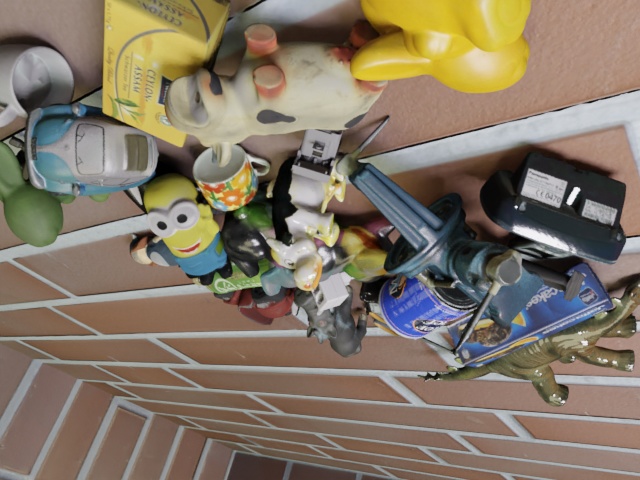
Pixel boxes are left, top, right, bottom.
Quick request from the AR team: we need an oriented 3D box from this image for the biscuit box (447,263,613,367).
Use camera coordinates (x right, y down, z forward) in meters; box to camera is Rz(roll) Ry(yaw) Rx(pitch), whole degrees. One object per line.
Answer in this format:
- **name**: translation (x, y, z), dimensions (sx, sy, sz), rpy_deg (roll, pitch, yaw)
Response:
- **biscuit box**: translation (0.276, 0.103, 0.716), dimensions (0.203, 0.059, 0.062), rpy_deg (-32, 149, 22)

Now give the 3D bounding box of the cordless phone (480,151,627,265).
- **cordless phone**: translation (0.239, -0.019, 0.616), dimensions (0.147, 0.088, 0.184), rpy_deg (18, 169, -2)

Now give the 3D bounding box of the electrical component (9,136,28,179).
- **electrical component**: translation (-0.425, -0.112, 0.828), dimensions (0.102, 0.045, 0.078), rpy_deg (22, 122, -13)

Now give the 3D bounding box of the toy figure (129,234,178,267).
- **toy figure**: translation (-0.294, 0.017, 0.964), dimensions (0.155, 0.058, 0.064), rpy_deg (-3, 106, 33)

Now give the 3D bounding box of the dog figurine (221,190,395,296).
- **dog figurine**: translation (-0.002, -0.002, 0.733), dimensions (0.219, 0.108, 0.191), rpy_deg (-10, 138, 31)

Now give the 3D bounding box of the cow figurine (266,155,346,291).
- **cow figurine**: translation (-0.026, -0.025, 0.639), dimensions (0.098, 0.167, 0.068), rpy_deg (11, 155, 8)

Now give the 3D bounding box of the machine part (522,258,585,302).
- **machine part**: translation (0.252, 0.035, 0.667), dimensions (0.139, 0.039, 0.084), rpy_deg (22, 177, 25)

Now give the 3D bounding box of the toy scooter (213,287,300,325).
- **toy scooter**: translation (-0.101, 0.117, 1.011), dimensions (0.184, 0.075, 0.135), rpy_deg (-5, 143, 39)

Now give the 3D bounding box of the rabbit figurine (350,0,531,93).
- **rabbit figurine**: translation (0.097, -0.163, 0.407), dimensions (0.163, 0.122, 0.173), rpy_deg (-2, 164, 34)

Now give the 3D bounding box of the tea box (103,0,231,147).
- **tea box**: translation (-0.162, -0.181, 0.548), dimensions (0.098, 0.068, 0.169), rpy_deg (23, 149, -9)

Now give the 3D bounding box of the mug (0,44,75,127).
- **mug**: translation (-0.362, -0.178, 0.628), dimensions (0.107, 0.109, 0.080), rpy_deg (16, 161, 26)

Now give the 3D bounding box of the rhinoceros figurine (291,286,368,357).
- **rhinoceros figurine**: translation (0.015, 0.136, 0.942), dimensions (0.073, 0.112, 0.190), rpy_deg (0, 142, 33)

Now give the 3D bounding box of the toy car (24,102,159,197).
- **toy car**: translation (-0.250, -0.101, 0.633), dimensions (0.103, 0.109, 0.161), rpy_deg (12, -170, 38)

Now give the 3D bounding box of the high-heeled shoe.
- **high-heeled shoe**: translation (-0.239, -0.018, 0.825), dimensions (0.145, 0.086, 0.248), rpy_deg (5, 136, -17)

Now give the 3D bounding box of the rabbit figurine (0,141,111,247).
- **rabbit figurine**: translation (-0.368, -0.079, 0.722), dimensions (0.159, 0.170, 0.121), rpy_deg (30, 147, -23)

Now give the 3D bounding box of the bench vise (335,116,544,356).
- **bench vise**: translation (0.114, -0.009, 0.584), dimensions (0.240, 0.129, 0.224), rpy_deg (42, -172, -7)

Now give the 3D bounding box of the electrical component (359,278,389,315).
- **electrical component**: translation (0.129, 0.098, 0.885), dimensions (0.119, 0.048, 0.074), rpy_deg (3, 148, 22)

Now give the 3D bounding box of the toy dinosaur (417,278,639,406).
- **toy dinosaur**: translation (0.323, 0.172, 0.863), dimensions (0.198, 0.105, 0.471), rpy_deg (28, 140, -3)

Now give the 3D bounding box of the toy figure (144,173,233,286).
- **toy figure**: translation (-0.181, -0.012, 0.739), dimensions (0.089, 0.082, 0.180), rpy_deg (44, 166, 36)

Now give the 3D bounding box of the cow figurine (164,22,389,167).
- **cow figurine**: translation (-0.046, -0.133, 0.503), dimensions (0.195, 0.085, 0.127), rpy_deg (-9, 159, -15)
